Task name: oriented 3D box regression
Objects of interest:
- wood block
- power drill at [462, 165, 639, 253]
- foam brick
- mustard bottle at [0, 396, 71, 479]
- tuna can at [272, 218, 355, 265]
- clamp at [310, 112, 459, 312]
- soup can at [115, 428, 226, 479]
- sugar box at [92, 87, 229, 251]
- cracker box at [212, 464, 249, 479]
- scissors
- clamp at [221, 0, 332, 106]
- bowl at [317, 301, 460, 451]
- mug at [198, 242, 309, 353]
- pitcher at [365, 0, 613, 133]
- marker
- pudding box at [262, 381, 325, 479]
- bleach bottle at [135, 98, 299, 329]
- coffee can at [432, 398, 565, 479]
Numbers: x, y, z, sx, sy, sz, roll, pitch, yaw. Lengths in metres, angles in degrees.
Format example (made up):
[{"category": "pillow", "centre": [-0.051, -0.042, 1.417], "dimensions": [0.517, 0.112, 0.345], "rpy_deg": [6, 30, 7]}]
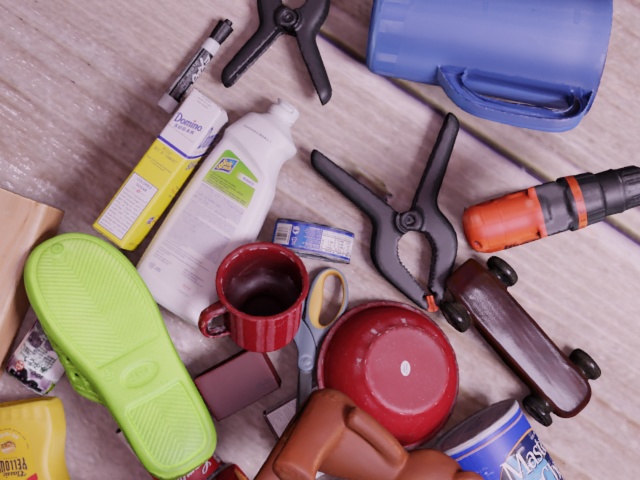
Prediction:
[{"category": "wood block", "centre": [-0.351, 0.048, 1.110], "dimensions": [0.090, 0.091, 0.206], "rpy_deg": [21, 87, 0]}, {"category": "power drill", "centre": [0.225, -0.030, 1.071], "dimensions": [0.184, 0.187, 0.057], "rpy_deg": [-14, 86, 0]}, {"category": "foam brick", "centre": [-0.086, 0.149, 1.128], "dimensions": [0.078, 0.051, 0.053], "rpy_deg": [-28, 90, -2]}, {"category": "mustard bottle", "centre": [-0.303, 0.264, 1.115], "dimensions": [0.096, 0.058, 0.191], "rpy_deg": [-10, 89, 16]}, {"category": "tuna can", "centre": [-0.007, 0.001, 1.118], "dimensions": [0.086, 0.086, 0.034], "rpy_deg": [11, 86, 0]}, {"category": "clamp", "centre": [0.101, -0.029, 1.144], "dimensions": [0.164, 0.036, 0.210], "rpy_deg": [-22, 89, -1]}, {"category": "soup can", "centre": [-0.156, 0.218, 1.116], "dimensions": [0.068, 0.068, 0.102], "rpy_deg": [-40, 88, -2]}, {"category": "sugar box", "centre": [-0.163, -0.071, 1.116], "dimensions": [0.048, 0.093, 0.176], "rpy_deg": [38, 88, 0]}, {"category": "cracker box", "centre": [-0.129, 0.311, 1.039], "dimensions": [0.164, 0.214, 0.072], "rpy_deg": [-41, 90, -2]}, {"category": "scissors", "centre": [-0.030, 0.117, 1.125], "dimensions": [0.096, 0.016, 0.201], "rpy_deg": [18, 72, 9]}, {"category": "clamp", "centre": [-0.025, -0.227, 1.151], "dimensions": [0.120, 0.039, 0.171], "rpy_deg": [20, 87, -1]}, {"category": "bowl", "centre": [0.081, 0.137, 1.104], "dimensions": [0.162, 0.055, 0.162], "rpy_deg": [4, 75, -16]}, {"category": "mug", "centre": [-0.069, 0.067, 1.081], "dimensions": [0.117, 0.081, 0.093], "rpy_deg": [-26, 61, -19]}, {"category": "pitcher", "centre": [0.172, -0.202, 1.106], "dimensions": [0.243, 0.149, 0.145], "rpy_deg": [8, 106, 3]}, {"category": "marker", "centre": [-0.134, -0.190, 1.158], "dimensions": [0.020, 0.020, 0.121], "rpy_deg": [36, 87, 1]}, {"category": "pudding box", "centre": [0.008, 0.195, 1.133], "dimensions": [0.113, 0.039, 0.090], "rpy_deg": [-29, 86, -4]}, {"category": "bleach bottle", "centre": [-0.095, -0.035, 1.131], "dimensions": [0.102, 0.068, 0.251], "rpy_deg": [33, 86, 4]}, {"category": "coffee can", "centre": [0.195, 0.250, 1.100], "dimensions": [0.103, 0.103, 0.140], "rpy_deg": [-32, 88, -2]}]
